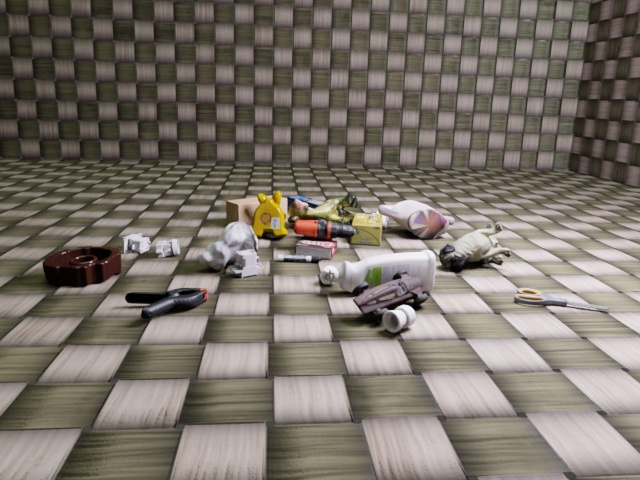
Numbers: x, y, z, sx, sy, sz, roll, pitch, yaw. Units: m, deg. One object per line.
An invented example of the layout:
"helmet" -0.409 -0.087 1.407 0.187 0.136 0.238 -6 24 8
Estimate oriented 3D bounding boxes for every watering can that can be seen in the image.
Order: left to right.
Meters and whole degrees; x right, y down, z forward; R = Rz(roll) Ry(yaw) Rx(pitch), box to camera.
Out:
"watering can" 0.376 -0.074 1.818 0.347 0.103 0.227 8 14 -21

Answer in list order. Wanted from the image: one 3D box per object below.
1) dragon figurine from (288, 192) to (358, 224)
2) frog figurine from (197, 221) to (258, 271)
"dragon figurine" 0.006 -0.092 1.835 0.242 0.123 0.408 -3 -7 17
"frog figurine" -0.253 0.019 1.384 0.160 0.124 0.135 -12 -15 -17
